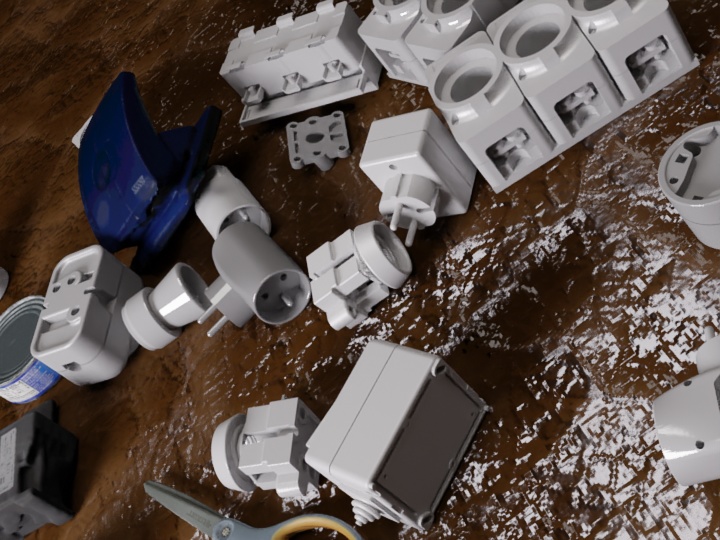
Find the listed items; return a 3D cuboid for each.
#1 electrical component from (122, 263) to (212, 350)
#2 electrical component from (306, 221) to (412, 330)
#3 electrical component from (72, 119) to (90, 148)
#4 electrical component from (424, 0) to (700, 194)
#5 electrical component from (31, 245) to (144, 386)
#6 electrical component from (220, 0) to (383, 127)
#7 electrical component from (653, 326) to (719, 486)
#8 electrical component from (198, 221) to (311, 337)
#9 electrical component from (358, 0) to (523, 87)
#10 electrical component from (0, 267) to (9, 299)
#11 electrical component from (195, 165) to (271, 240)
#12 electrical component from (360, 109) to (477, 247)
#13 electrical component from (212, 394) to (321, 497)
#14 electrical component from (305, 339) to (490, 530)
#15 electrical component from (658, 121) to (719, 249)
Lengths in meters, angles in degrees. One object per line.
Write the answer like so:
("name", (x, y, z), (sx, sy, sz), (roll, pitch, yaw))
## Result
("electrical component", (-0.142, 0.028, 0.794), (0.055, 0.045, 0.045), (-35, 42, 12))
("electrical component", (0.000, 0.000, 0.701), (0.055, 0.048, 0.066), (-36, 40, 22))
("electrical component", (-0.213, -0.109, 0.957), (0.050, 0.055, 0.089), (-49, 41, -5))
("electrical component", (0.124, -0.134, 0.696), (0.150, 0.061, 0.089), (-33, 42, 14))
("electrical component", (-0.205, 0.037, 0.826), (0.054, 0.059, 0.095), (-18, 47, 28))
("electrical component", (-0.047, -0.167, 0.864), (0.121, 0.063, 0.078), (-10, 52, 34))
("electrical component", (0.181, 0.056, 0.507), (0.077, 0.043, 0.079), (-21, 45, 25))
("electrical component", (-0.083, 0.014, 0.758), (0.079, 0.043, 0.077), (-45, 41, -1))
("electrical component", (0.093, -0.225, 0.798), (0.105, 0.060, 0.186), (25, 75, 48))
("electrical component", (-0.360, 0.010, 0.985), (0.055, 0.047, 0.055), (-22, 46, 24))
("electrical component", (-0.103, -0.049, 0.827), (0.043, 0.043, 0.081), (-43, 40, 2))
("electrical component", (0.035, -0.052, 0.699), (0.047, 0.065, 0.076), (-8, 53, 35))
("electrical component", (-0.056, 0.109, 0.657), (0.055, 0.048, 0.066), (-12, 50, 22))
("electrical component", (0.015, 0.095, 0.596), (0.061, 0.061, 0.096), (13, 66, 45))
("electrical component", (0.194, -0.044, 0.575), (0.055, 0.047, 0.055), (-22, 46, 25))
